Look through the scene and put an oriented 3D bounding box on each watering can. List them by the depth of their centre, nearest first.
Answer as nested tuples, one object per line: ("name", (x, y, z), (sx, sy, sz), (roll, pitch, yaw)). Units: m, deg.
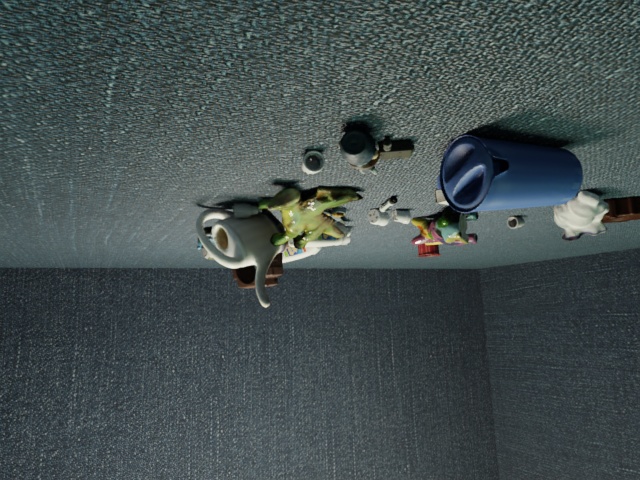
("watering can", (-0.174, 0.026, 1.344), (0.226, 0.352, 0.102), (-19, 143, -42))

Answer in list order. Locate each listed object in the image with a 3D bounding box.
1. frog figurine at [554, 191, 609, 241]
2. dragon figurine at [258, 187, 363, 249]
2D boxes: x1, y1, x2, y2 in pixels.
("frog figurine", (0.714, -0.088, 1.413), (0.137, 0.125, 0.156), (2, 138, 32))
("dragon figurine", (0.004, -0.066, 1.304), (0.240, 0.123, 0.410), (-20, 163, 40))
